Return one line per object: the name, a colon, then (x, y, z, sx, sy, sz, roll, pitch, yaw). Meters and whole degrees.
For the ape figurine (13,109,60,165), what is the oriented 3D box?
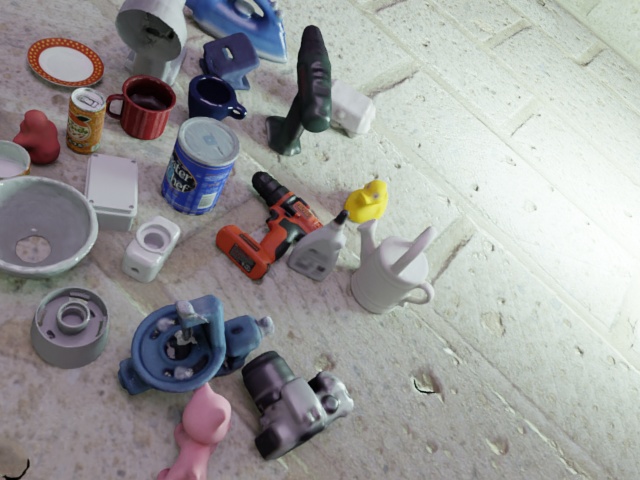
ape figurine: (-0.447, -0.169, 0.904, 0.076, 0.092, 0.078, 47, 48, 10)

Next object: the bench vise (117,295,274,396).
bench vise: (-0.154, 0.116, 0.764, 0.121, 0.219, 0.208, 49, 48, 12)

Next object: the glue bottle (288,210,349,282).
glue bottle: (0.009, 0.003, 0.973, 0.078, 0.173, 0.037, 28, 47, -7)

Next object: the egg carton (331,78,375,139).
egg carton: (0.052, -0.298, 1.298, 0.150, 0.069, 0.107, 30, 47, -6)

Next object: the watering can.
watering can: (0.132, 0.038, 1.002, 0.173, 0.194, 0.101, 28, 47, -8)

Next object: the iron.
iron: (-0.165, -0.520, 1.295, 0.258, 0.141, 0.119, 28, 47, -8)

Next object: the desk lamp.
desk lamp: (-0.303, -0.398, 1.075, 0.118, 0.213, 0.203, 20, 49, -14)

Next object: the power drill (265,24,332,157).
power drill: (-0.038, -0.280, 1.138, 0.076, 0.208, 0.229, 6, 53, -25)

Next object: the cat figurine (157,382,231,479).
cat figurine: (-0.151, 0.253, 0.731, 0.067, 0.117, 0.128, 21, 49, -14)

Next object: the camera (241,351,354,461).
camera: (-0.040, 0.222, 0.830, 0.143, 0.100, 0.136, -20, 67, -38)

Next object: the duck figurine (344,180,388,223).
duck figurine: (0.106, -0.087, 1.156, 0.105, 0.086, 0.077, -24, 70, -39)

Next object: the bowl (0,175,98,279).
bowl: (-0.408, -0.006, 0.814, 0.168, 0.074, 0.167, 15, 50, -19)

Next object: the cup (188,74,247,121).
cup: (-0.203, -0.247, 1.099, 0.118, 0.095, 0.092, 27, 47, -8)

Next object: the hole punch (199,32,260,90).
hole punch: (-0.191, -0.376, 1.206, 0.101, 0.091, 0.108, -11, 62, -35)
